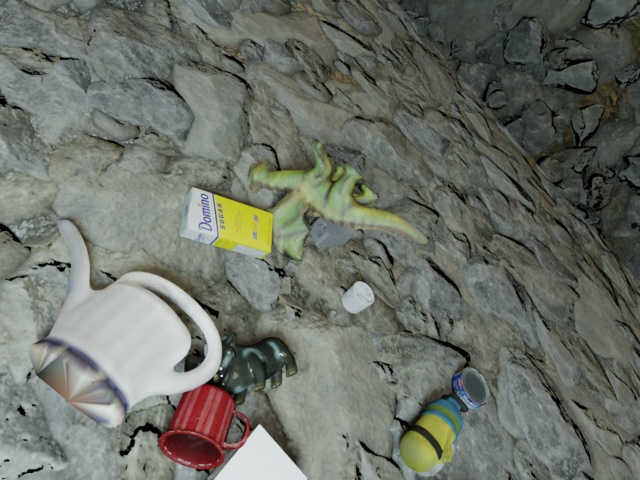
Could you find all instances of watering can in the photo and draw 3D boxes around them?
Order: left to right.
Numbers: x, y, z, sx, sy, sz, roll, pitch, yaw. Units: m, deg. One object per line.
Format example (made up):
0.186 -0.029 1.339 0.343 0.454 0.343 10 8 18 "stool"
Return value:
-0.309 0.114 0.735 0.349 0.101 0.229 33 41 8 "watering can"

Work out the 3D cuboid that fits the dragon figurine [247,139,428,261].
0.003 -0.055 1.098 0.414 0.244 0.120 43 -7 18 "dragon figurine"
